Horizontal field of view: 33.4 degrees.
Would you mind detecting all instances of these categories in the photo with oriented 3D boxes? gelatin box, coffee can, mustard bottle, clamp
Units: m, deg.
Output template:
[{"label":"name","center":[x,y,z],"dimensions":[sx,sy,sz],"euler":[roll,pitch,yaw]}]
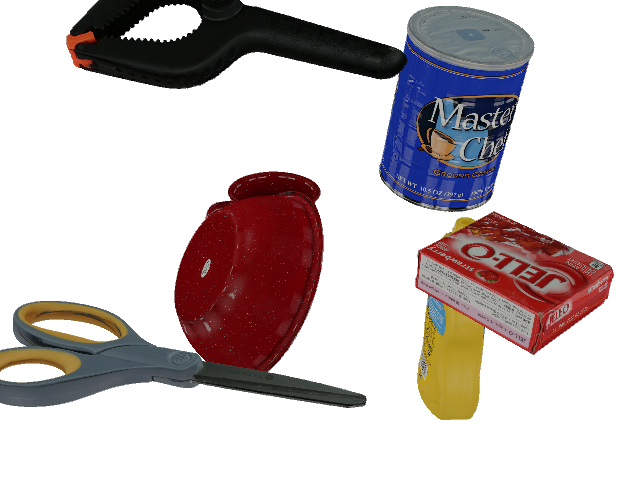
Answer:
[{"label":"gelatin box","center":[0.112,0.021,0.621],"dimensions":[0.073,0.030,0.089],"euler":[-25,41,-38]},{"label":"coffee can","center":[0.111,-0.110,0.892],"dimensions":[0.102,0.140,0.103],"euler":[6,36,-5]},{"label":"mustard bottle","center":[0.126,0.066,0.990],"dimensions":[0.058,0.192,0.096],"euler":[0,30,-2]},{"label":"clamp","center":[-0.057,-0.145,0.690],"dimensions":[0.210,0.164,0.036],"euler":[-25,-18,-9]}]

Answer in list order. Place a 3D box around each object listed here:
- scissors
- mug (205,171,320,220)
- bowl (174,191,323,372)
[{"label":"scissors","center":[-0.087,0.071,0.535],"dimensions":[0.202,0.016,0.096],"euler":[16,30,27]},{"label":"mug","center":[-0.059,-0.014,1.088],"dimensions":[0.117,0.081,0.093],"euler":[-3,28,-7]},{"label":"bowl","center":[-0.067,0.028,0.825],"dimensions":[0.055,0.162,0.162],"euler":[22,-12,-30]}]
